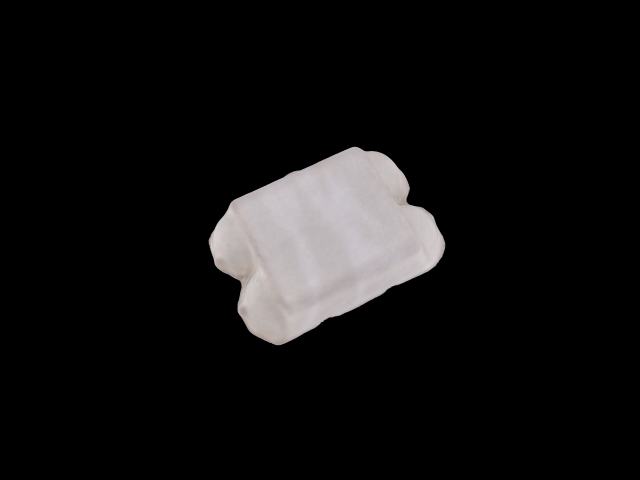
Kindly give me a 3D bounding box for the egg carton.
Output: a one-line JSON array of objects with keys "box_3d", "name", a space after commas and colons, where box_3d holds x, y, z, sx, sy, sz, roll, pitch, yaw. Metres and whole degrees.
[{"box_3d": [0.004, 0.001, 0.400, 0.150, 0.069, 0.107, -26, 69, -11], "name": "egg carton"}]
